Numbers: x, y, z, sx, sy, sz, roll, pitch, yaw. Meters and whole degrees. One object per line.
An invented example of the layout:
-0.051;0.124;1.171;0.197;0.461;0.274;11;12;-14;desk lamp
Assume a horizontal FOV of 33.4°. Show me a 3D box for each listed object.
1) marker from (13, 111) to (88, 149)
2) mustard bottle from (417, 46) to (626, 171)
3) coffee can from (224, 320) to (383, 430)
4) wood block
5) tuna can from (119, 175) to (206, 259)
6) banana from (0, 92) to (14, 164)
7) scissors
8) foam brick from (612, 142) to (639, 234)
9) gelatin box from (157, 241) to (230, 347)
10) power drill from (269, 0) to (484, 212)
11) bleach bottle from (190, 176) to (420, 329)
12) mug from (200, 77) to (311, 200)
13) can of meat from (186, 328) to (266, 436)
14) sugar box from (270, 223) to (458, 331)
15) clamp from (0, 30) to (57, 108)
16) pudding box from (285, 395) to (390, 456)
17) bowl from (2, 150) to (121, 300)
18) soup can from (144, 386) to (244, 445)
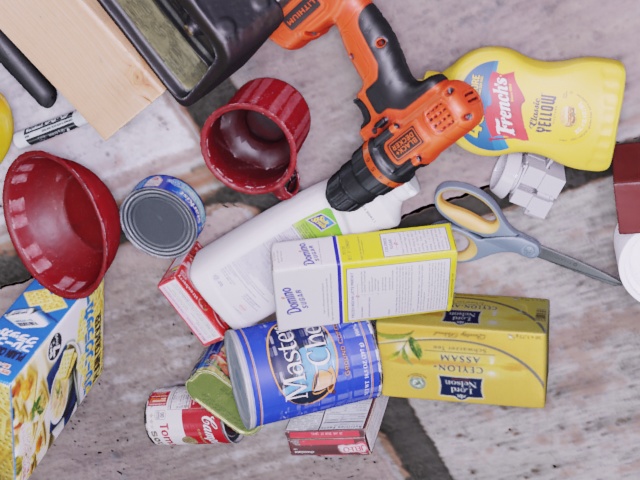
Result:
-0.263;-0.119;1.096;0.121;0.020;0.020;-16;116;24;marker
0.166;-0.121;0.943;0.192;0.058;0.096;9;111;12;mustard bottle
-0.018;0.128;1.094;0.140;0.103;0.103;-12;122;-13;coffee can
-0.226;-0.209;0.987;0.091;0.090;0.206;-33;108;31;wood block
-0.164;-0.025;1.117;0.086;0.033;0.086;8;123;12;tuna can
-0.359;-0.096;1.111;0.198;0.069;0.037;-36;63;39;banana
0.188;0.016;1.049;0.201;0.016;0.096;35;126;-6;scissors
0.287;-0.047;0.943;0.051;0.078;0.053;-5;120;17;foam brick
-0.125;0.057;1.133;0.030;0.073;0.089;-26;111;28;gelatin box
0.032;-0.133;0.943;0.185;0.057;0.187;-36;89;38;power drill
-0.007;0.001;1.071;0.251;0.068;0.102;-28;117;26;bleach bottle
-0.051;-0.093;1.012;0.093;0.081;0.117;-20;113;26;mug
-0.091;0.154;1.178;0.102;0.083;0.058;38;124;-8;can of meat
0.042;0.036;1.036;0.176;0.048;0.093;-4;137;-1;sugar box
-0.341;-0.220;1.045;0.164;0.036;0.210;11;127;8;clamp
0.021;0.184;1.145;0.090;0.113;0.039;-4;119;19;pudding box
-0.259;-0.022;1.116;0.162;0.055;0.162;17;118;34;bowl
-0.143;0.202;1.233;0.102;0.068;0.068;-6;119;20;soup can
